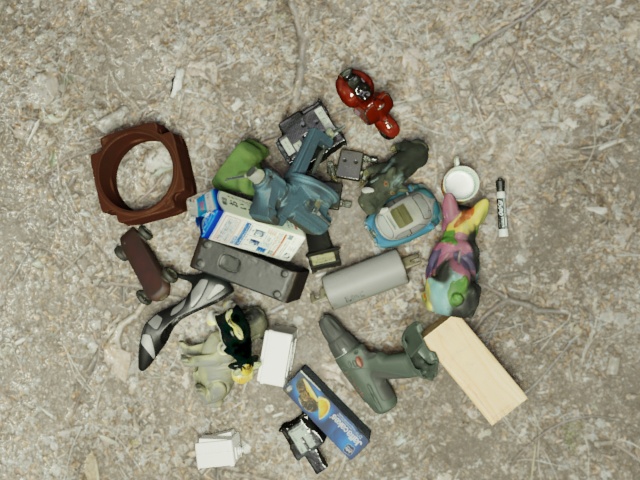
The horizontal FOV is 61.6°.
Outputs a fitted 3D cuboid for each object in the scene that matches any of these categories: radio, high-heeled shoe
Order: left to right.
[{"bbox_3d":[-0.286,0.178,1.149,0.145,0.086,0.248,19,84,9],"label":"high-heeled shoe"},{"bbox_3d":[-0.145,0.057,1.114,0.230,0.131,0.073,19,92,8],"label":"radio"}]

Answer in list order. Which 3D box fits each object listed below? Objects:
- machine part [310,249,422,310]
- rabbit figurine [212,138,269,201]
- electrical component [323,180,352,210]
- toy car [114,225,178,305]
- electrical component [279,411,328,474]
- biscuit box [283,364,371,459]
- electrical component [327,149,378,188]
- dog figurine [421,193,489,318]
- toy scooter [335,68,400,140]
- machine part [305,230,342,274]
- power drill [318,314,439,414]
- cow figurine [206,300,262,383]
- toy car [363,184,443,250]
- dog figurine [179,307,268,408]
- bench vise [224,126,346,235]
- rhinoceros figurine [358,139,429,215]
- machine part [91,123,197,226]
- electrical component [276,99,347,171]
[{"bbox_3d":[0.093,0.082,1.109,0.243,0.079,0.079,-21,85,5],"label":"machine part"},{"bbox_3d":[-0.134,-0.108,1.133,0.170,0.121,0.159,38,96,-8],"label":"rabbit figurine"},{"bbox_3d":[0.025,-0.098,1.155,0.094,0.021,0.063,11,88,8],"label":"electrical component"},{"bbox_3d":[-0.378,0.053,1.167,0.089,0.053,0.202,-44,58,5],"label":"toy car"},{"bbox_3d":[-0.024,0.421,1.123,0.075,0.047,0.119,-38,84,4],"label":"electrical component"},{"bbox_3d":[0.016,0.354,1.114,0.203,0.063,0.059,44,94,8],"label":"biscuit box"},{"bbox_3d":[0.066,-0.153,1.140,0.102,0.045,0.078,17,91,8],"label":"electrical component"},{"bbox_3d":[0.268,0.023,1.045,0.109,0.191,0.219,9,103,11],"label":"dog figurine"},{"bbox_3d":[0.097,-0.287,1.098,0.075,0.135,0.184,-42,82,5],"label":"toy scooter"},{"bbox_3d":[-0.002,-0.003,1.147,0.084,0.039,0.138,-17,87,14],"label":"machine part"},{"bbox_3d":[0.115,0.226,1.062,0.207,0.086,0.232,-28,90,35],"label":"power drill"},{"bbox_3d":[-0.157,0.205,1.041,0.068,0.098,0.167,-23,100,-25],"label":"cow figurine"},{"bbox_3d":[0.169,-0.050,1.094,0.162,0.103,0.109,-27,83,3],"label":"toy car"},{"bbox_3d":[-0.181,0.247,1.136,0.191,0.121,0.172,-23,118,-11],"label":"dog figurine"},{"bbox_3d":[-0.040,-0.126,1.053,0.223,0.129,0.240,31,76,-30],"label":"bench vise"},{"bbox_3d":[0.146,-0.123,1.075,0.190,0.112,0.073,-45,115,-18],"label":"rhinoceros figurine"},{"bbox_3d":[-0.387,-0.143,1.179,0.202,0.087,0.201,-14,85,5],"label":"machine part"},{"bbox_3d":[-0.025,-0.218,1.150,0.134,0.058,0.115,-30,82,5],"label":"electrical component"}]
